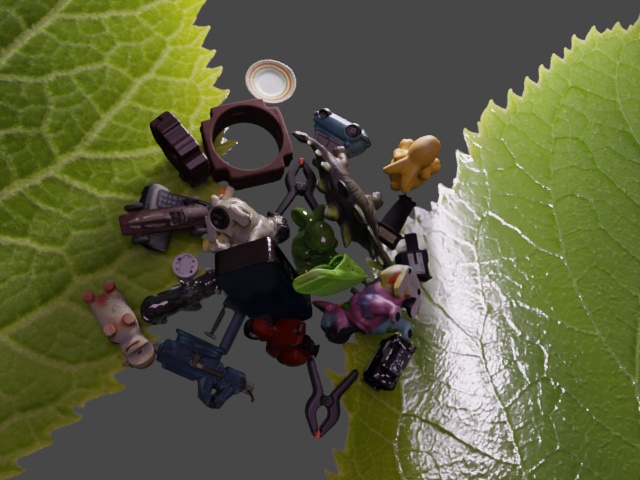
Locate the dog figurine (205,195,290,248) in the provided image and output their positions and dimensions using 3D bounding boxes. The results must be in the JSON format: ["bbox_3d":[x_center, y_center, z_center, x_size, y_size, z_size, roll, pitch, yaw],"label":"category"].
[{"bbox_3d":[-0.156,-0.045,1.205,0.121,0.190,0.172,-9,108,27],"label":"dog figurine"}]

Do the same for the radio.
[{"bbox_3d":[-0.112,0.099,1.129,0.131,0.229,0.073,-20,46,12],"label":"radio"}]

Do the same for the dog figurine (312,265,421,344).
[{"bbox_3d":[0.097,0.141,1.186,0.219,0.108,0.191,-1,56,32],"label":"dog figurine"}]

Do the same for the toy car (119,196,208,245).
[{"bbox_3d":[-0.331,-0.044,1.164,0.202,0.053,0.089,-9,90,-41],"label":"toy car"}]

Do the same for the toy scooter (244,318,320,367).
[{"bbox_3d":[-0.061,0.211,1.134,0.183,0.135,0.075,42,47,-39],"label":"toy scooter"}]

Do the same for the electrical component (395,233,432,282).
[{"bbox_3d":[0.224,0.046,1.314,0.075,0.047,0.119,-9,75,-13],"label":"electrical component"}]

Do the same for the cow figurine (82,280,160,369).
[{"bbox_3d":[-0.413,0.190,1.130,0.085,0.127,0.195,-35,67,-19],"label":"cow figurine"}]

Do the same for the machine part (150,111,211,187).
[{"bbox_3d":[-0.322,-0.207,1.237,0.056,0.179,0.179,-38,83,-16],"label":"machine part"}]

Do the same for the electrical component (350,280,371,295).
[{"bbox_3d":[0.121,0.132,1.284,0.094,0.021,0.063,37,70,3],"label":"electrical component"}]

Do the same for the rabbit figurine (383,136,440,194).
[{"bbox_3d":[0.229,-0.196,1.329,0.162,0.173,0.122,-39,87,-23],"label":"rabbit figurine"}]

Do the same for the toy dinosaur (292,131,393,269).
[{"bbox_3d":[0.081,-0.059,1.244,0.105,0.199,0.471,-32,108,23],"label":"toy dinosaur"}]

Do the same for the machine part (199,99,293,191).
[{"bbox_3d":[-0.180,-0.232,1.313,0.201,0.087,0.201,-15,74,-15],"label":"machine part"}]

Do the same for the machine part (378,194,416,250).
[{"bbox_3d":[0.189,-0.048,1.341,0.084,0.039,0.139,29,82,9],"label":"machine part"}]

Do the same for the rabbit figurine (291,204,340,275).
[{"bbox_3d":[-0.003,-0.004,1.226,0.121,0.170,0.159,-8,75,-13],"label":"rabbit figurine"}]

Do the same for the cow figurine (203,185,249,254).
[{"bbox_3d":[-0.207,-0.040,1.251,0.098,0.068,0.167,22,70,-34],"label":"cow figurine"}]

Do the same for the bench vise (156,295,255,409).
[{"bbox_3d":[-0.215,0.225,1.146,0.224,0.129,0.240,26,74,-4],"label":"bench vise"}]

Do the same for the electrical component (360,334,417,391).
[{"bbox_3d":[0.153,0.271,1.186,0.058,0.134,0.115,33,71,-1],"label":"electrical component"}]

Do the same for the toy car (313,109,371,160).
[{"bbox_3d":[0.042,-0.253,1.353,0.162,0.109,0.103,30,88,10],"label":"toy car"}]

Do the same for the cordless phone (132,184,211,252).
[{"bbox_3d":[-0.328,-0.039,1.235,0.184,0.089,0.146,13,70,-25],"label":"cordless phone"}]

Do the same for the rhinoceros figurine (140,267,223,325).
[{"bbox_3d":[-0.297,0.118,1.167,0.190,0.112,0.073,-23,76,-8],"label":"rhinoceros figurine"}]
